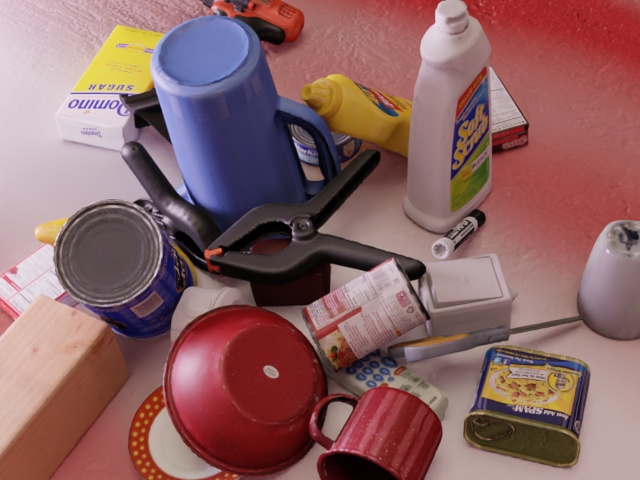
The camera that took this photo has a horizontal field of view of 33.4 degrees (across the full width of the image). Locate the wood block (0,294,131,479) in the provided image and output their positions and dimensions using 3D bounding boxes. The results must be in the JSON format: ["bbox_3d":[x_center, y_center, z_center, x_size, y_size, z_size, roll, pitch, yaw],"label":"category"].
[{"bbox_3d":[-0.279,0.162,0.983,0.090,0.091,0.205,20,55,23],"label":"wood block"}]

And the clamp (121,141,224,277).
[{"bbox_3d":[-0.152,-0.019,1.135,0.039,0.120,0.171,-38,76,-18],"label":"clamp"}]

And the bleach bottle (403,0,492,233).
[{"bbox_3d":[0.128,-0.126,1.071,0.068,0.251,0.102,34,61,31],"label":"bleach bottle"}]

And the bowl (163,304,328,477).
[{"bbox_3d":[-0.055,0.126,0.955,0.161,0.055,0.162,10,64,-22],"label":"bowl"}]

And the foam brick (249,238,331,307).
[{"bbox_3d":[-0.030,0.033,1.089,0.078,0.051,0.053,-2,51,7],"label":"foam brick"}]

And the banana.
[{"bbox_3d":[-0.203,0.013,1.123,0.198,0.037,0.069,25,40,15],"label":"banana"}]

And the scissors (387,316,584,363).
[{"bbox_3d":[0.148,0.091,1.005,0.201,0.016,0.096,-8,-2,-38],"label":"scissors"}]

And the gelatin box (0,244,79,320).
[{"bbox_3d":[-0.292,0.050,1.124,0.073,0.030,0.089,34,60,30],"label":"gelatin box"}]

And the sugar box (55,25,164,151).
[{"bbox_3d":[-0.244,-0.189,1.316,0.093,0.048,0.176,12,50,13],"label":"sugar box"}]

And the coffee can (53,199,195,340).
[{"bbox_3d":[-0.184,0.032,1.021,0.103,0.140,0.103,-2,73,5],"label":"coffee can"}]

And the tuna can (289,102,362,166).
[{"bbox_3d":[0.007,-0.125,1.233,0.086,0.034,0.086,-4,49,4],"label":"tuna can"}]

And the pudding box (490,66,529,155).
[{"bbox_3d":[0.177,-0.144,1.223,0.090,0.039,0.113,-15,51,-7],"label":"pudding box"}]

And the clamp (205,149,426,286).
[{"bbox_3d":[-0.007,0.001,1.052,0.210,0.036,0.165,-21,53,-8],"label":"clamp"}]

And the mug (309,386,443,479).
[{"bbox_3d":[0.045,0.176,0.922,0.117,0.093,0.081,31,51,4],"label":"mug"}]

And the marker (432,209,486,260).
[{"bbox_3d":[0.143,-0.007,1.087,0.020,0.020,0.120,17,25,21],"label":"marker"}]

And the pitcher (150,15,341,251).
[{"bbox_3d":[-0.081,-0.108,1.091,0.149,0.243,0.145,-37,57,-16],"label":"pitcher"}]

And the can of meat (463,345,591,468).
[{"bbox_3d":[0.187,0.146,0.955,0.102,0.057,0.083,10,49,16],"label":"can of meat"}]

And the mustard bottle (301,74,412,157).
[{"bbox_3d":[0.049,-0.136,1.145,0.096,0.191,0.058,46,113,37],"label":"mustard bottle"}]

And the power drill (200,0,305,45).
[{"bbox_3d":[-0.130,-0.258,1.323,0.184,0.057,0.187,24,56,2],"label":"power drill"}]

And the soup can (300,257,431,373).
[{"bbox_3d":[0.042,0.068,0.983,0.102,0.068,0.068,-30,50,3],"label":"soup can"}]
